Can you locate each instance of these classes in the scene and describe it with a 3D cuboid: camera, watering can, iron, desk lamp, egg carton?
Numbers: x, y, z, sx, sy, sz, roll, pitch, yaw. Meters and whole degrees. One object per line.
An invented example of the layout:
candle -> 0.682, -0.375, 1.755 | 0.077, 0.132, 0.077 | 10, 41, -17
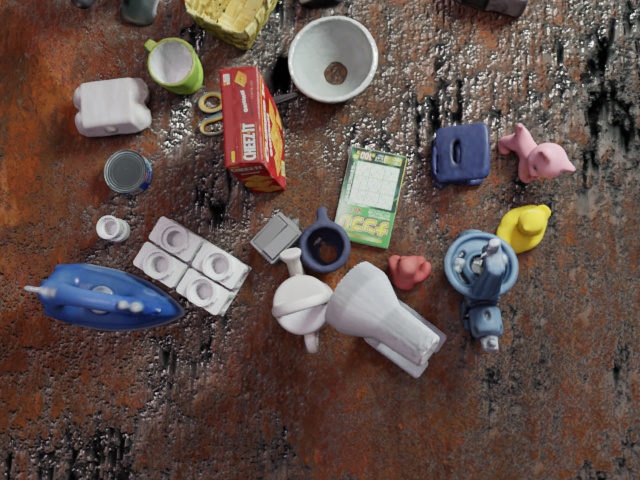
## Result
camera -> 0.334, -0.510, 1.063 | 0.143, 0.101, 0.137 | 18, 85, 7
watering can -> -0.033, 0.103, 0.973 | 0.101, 0.194, 0.173 | -35, 81, 0
iron -> -0.384, 0.108, 1.028 | 0.258, 0.141, 0.119 | 9, 84, 6
desk lamp -> 0.116, 0.137, 0.946 | 0.203, 0.213, 0.118 | 36, 87, 8
egg carton -> -0.401, -0.255, 1.109 | 0.150, 0.069, 0.107 | -7, 83, 4

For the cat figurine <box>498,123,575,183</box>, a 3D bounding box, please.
cat figurine -> 0.381, -0.153, 1.007 | 0.067, 0.118, 0.128 | -36, 82, 0

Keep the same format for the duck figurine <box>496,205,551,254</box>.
duck figurine -> 0.362, -0.023, 1.010 | 0.104, 0.086, 0.077 | -41, 82, -1

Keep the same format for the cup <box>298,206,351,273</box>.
cup -> 0.009, 0.004, 1.031 | 0.091, 0.095, 0.118 | -6, 83, 4

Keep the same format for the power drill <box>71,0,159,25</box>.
power drill -> -0.373, -0.493, 1.065 | 0.075, 0.208, 0.230 | 12, 84, 7

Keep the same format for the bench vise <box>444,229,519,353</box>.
bench vise -> 0.282, 0.074, 0.937 | 0.121, 0.220, 0.207 | -23, 82, 2

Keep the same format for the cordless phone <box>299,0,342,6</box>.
cordless phone -> -0.002, -0.533, 1.051 | 0.094, 0.185, 0.148 | 1, 83, 5

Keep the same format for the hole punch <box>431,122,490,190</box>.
hole punch -> 0.252, -0.151, 1.031 | 0.101, 0.091, 0.109 | 0, 83, 5

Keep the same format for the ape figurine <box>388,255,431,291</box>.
ape figurine -> 0.156, 0.052, 1.015 | 0.077, 0.092, 0.076 | 32, 87, 8

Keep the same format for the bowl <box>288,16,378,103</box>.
bowl -> 0.026, -0.328, 1.080 | 0.167, 0.075, 0.167 | -1, 83, 5
